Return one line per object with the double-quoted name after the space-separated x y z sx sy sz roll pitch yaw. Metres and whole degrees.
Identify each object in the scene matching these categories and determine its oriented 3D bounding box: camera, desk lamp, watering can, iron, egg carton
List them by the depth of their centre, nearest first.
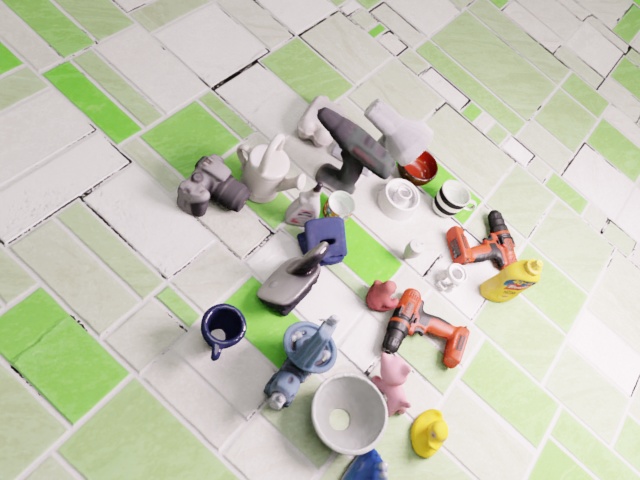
0.092 0.509 1.089 0.119 0.141 0.258 22 58 -8 "iron"
-0.237 -0.118 1.326 0.137 0.100 0.143 33 57 -1 "camera"
-0.115 -0.175 1.346 0.173 0.194 0.101 15 59 -12 "watering can"
0.162 -0.259 1.484 0.203 0.213 0.118 29 57 -4 "desk lamp"
0.006 -0.321 1.544 0.107 0.069 0.150 29 57 -4 "egg carton"

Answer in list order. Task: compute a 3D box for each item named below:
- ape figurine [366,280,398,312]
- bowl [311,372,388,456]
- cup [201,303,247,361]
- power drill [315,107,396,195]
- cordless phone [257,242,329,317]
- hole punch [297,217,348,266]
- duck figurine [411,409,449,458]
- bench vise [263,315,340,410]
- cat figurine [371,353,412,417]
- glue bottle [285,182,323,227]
0.152 0.125 1.347 0.076 0.092 0.077 -16 69 -27 "ape figurine"
0.052 0.366 1.190 0.168 0.074 0.167 9 60 -16 "bowl"
-0.206 0.200 1.171 0.092 0.095 0.118 17 59 -11 "cup"
0.065 -0.205 1.422 0.229 0.208 0.076 30 57 -3 "power drill"
-0.052 0.074 1.242 0.094 0.185 0.148 38 57 3 "cordless phone"
0.012 0.005 1.359 0.109 0.091 0.101 -8 66 -24 "hole punch"
0.247 0.411 1.233 0.077 0.086 0.105 29 57 -4 "duck figurine"
-0.021 0.243 1.142 0.121 0.219 0.207 19 58 -10 "bench vise"
0.164 0.308 1.238 0.067 0.117 0.127 -8 66 -24 "cat figurine"
-0.027 -0.087 1.345 0.078 0.173 0.037 5 61 -18 "glue bottle"
